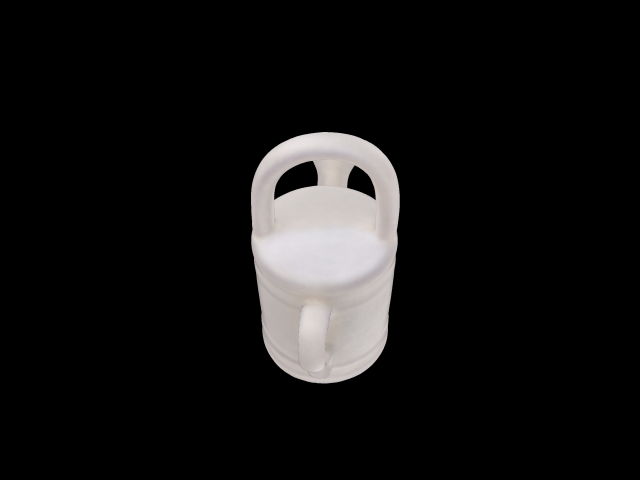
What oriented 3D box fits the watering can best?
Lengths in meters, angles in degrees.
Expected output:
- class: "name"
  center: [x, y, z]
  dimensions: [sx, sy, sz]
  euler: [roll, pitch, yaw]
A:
- class: "watering can"
  center: [0.001, 0.001, 0.400]
  dimensions: [0.101, 0.194, 0.172]
  euler: [-12, 48, -11]
